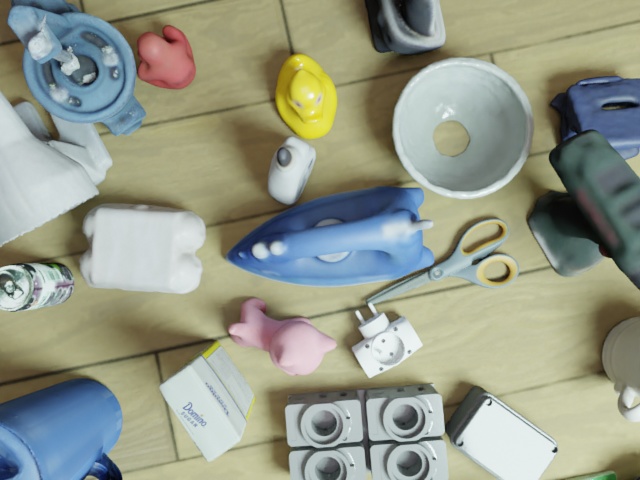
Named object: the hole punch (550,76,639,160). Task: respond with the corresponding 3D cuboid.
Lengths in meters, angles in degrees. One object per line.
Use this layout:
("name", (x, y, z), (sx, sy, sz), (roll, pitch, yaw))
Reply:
("hole punch", (0.349, -0.149, 0.690), (0.108, 0.091, 0.101), (-6, 88, 1))

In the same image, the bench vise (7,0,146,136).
("bench vise", (-0.301, -0.217, 0.633), (0.207, 0.219, 0.121), (37, 89, 2))

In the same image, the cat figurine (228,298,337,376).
("cat figurine", (-0.048, 0.119, 0.673), (0.128, 0.117, 0.067), (18, 89, 1))

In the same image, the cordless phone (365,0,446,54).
("cordless phone", (0.102, -0.302, 0.649), (0.094, 0.185, 0.148), (-16, 88, 0))

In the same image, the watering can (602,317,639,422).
("watering can", (0.408, 0.137, 0.631), (0.101, 0.194, 0.173), (27, 89, 2))

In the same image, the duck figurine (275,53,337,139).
("duck figurine", (-0.018, -0.181, 0.697), (0.077, 0.086, 0.105), (-14, 88, 0))

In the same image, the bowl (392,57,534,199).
("bowl", (0.167, -0.130, 0.699), (0.167, 0.074, 0.167), (0, 89, 1))

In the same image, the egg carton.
("egg carton", (-0.216, 0.010, 0.702), (0.150, 0.069, 0.107), (3, 89, 1))

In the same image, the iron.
("iron", (0.006, 0.002, 0.664), (0.258, 0.141, 0.119), (-10, 88, 0))

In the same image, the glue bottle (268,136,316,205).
("glue bottle", (-0.035, -0.084, 0.651), (0.037, 0.173, 0.078), (25, 89, 2))

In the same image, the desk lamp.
("desk lamp", (-0.322, -0.093, 0.634), (0.118, 0.213, 0.203), (-28, 88, 0))

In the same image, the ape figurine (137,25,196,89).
("ape figurine", (-0.193, -0.225, 0.696), (0.078, 0.092, 0.076), (-38, 88, 0))

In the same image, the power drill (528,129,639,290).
("power drill", (0.315, -0.005, 0.628), (0.075, 0.208, 0.230), (-31, 88, 0))
